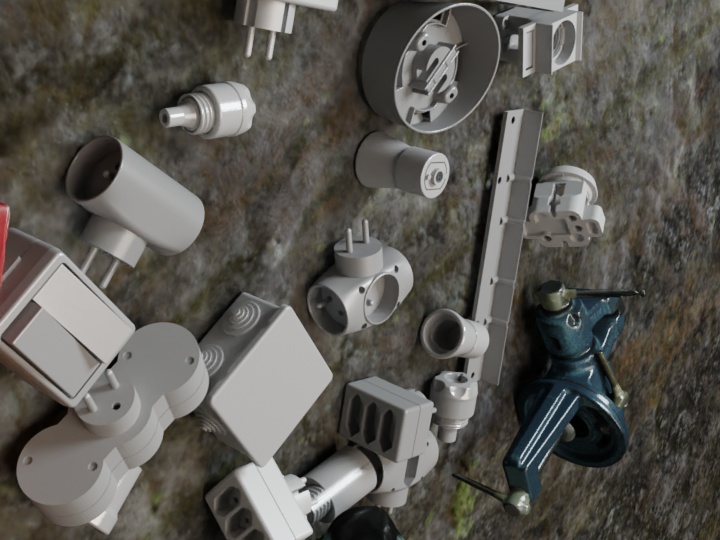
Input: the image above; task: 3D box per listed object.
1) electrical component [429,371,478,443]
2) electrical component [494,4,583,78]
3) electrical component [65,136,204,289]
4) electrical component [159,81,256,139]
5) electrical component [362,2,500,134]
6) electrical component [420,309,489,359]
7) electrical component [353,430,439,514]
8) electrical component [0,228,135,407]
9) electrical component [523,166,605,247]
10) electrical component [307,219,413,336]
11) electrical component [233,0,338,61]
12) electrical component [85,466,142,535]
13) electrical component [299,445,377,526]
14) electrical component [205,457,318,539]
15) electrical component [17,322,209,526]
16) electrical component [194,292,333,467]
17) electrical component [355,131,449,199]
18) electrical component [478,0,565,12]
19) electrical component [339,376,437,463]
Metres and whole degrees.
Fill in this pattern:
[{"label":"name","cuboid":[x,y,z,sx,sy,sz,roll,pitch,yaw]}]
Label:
[{"label":"electrical component","cuboid":[0.084,0.127,0.987,0.043,0.043,0.062,-14,118,-47]},{"label":"electrical component","cuboid":[0.147,-0.195,0.901,0.081,0.064,0.042,-30,129,-39]},{"label":"electrical component","cuboid":[-0.142,-0.027,0.641,0.077,0.043,0.079,38,76,-51]},{"label":"electrical component","cuboid":[-0.097,-0.098,0.671,0.061,0.035,0.035,-17,119,-43]},{"label":"electrical component","cuboid":[0.051,-0.152,0.802,0.099,0.064,0.099,-25,125,-42]},{"label":"electrical component","cuboid":[0.088,0.060,0.965,0.065,0.044,0.044,16,94,-57]},{"label":"electrical component","cuboid":[0.026,0.180,0.940,0.077,0.043,0.079,-9,114,-49]},{"label":"electrical component","cuboid":[-0.181,0.025,0.602,0.061,0.061,0.096,-54,140,-19]},{"label":"electrical component","cuboid":[0.192,-0.060,1.013,0.058,0.078,0.057,58,40,-45]},{"label":"electrical component","cuboid":[0.000,0.000,0.825,0.077,0.044,0.079,-30,128,-39]},{"label":"electrical component","cuboid":[-0.058,-0.170,0.674,0.083,0.047,0.075,-5,110,-50]},{"label":"electrical component","cuboid":[-0.167,0.140,0.690,0.046,0.040,0.040,-60,142,-21]},{"label":"electrical component","cuboid":[-0.029,0.182,0.873,0.081,0.043,0.043,-31,128,-39]},{"label":"electrical component","cuboid":[-0.062,0.176,0.802,0.077,0.065,0.047,-14,157,-48]},{"label":"electrical component","cuboid":[-0.152,0.085,0.656,0.138,0.052,0.073,-49,157,-25]},{"label":"electrical component","cuboid":[-0.076,0.076,0.763,0.099,0.048,0.099,-51,139,-22]},{"label":"electrical component","cuboid":[0.034,-0.077,0.815,0.044,0.065,0.044,-24,124,-43]},{"label":"electrical component","cuboid":[0.098,-0.251,0.817,0.150,0.062,0.089,-8,112,-49]},{"label":"electrical component","cuboid":[0.033,0.121,0.904,0.077,0.066,0.047,-8,112,-49]}]
